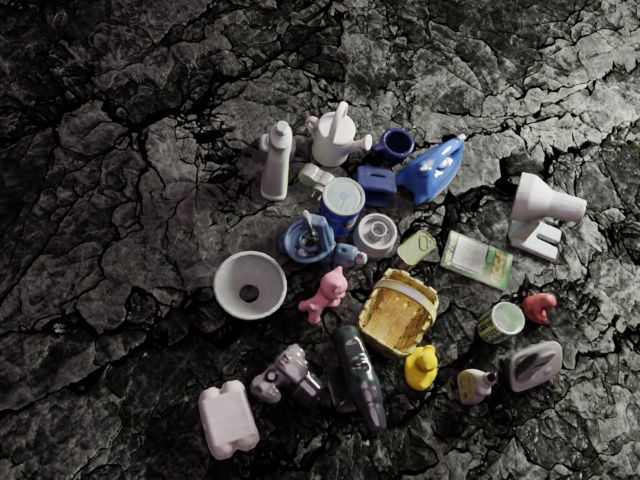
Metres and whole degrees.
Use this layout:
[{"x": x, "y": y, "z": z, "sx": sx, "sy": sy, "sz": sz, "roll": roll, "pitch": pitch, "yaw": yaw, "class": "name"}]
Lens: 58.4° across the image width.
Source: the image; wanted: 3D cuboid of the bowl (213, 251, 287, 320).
[{"x": -0.163, "y": 0.115, "z": 1.333, "sx": 0.167, "sy": 0.074, "sz": 0.167, "roll": 4, "pitch": 66, "yaw": -8, "class": "bowl"}]

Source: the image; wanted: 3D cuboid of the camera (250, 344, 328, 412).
[{"x": -0.060, "y": 0.316, "z": 1.248, "sx": 0.136, "sy": 0.101, "sz": 0.143, "roll": 43, "pitch": 67, "yaw": 10, "class": "camera"}]

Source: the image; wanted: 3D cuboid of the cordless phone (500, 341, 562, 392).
[{"x": 0.511, "y": 0.277, "z": 1.312, "sx": 0.148, "sy": 0.185, "sz": 0.094, "roll": -19, "pitch": 71, "yaw": -16, "class": "cordless phone"}]

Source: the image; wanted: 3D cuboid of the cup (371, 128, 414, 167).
[{"x": 0.185, "y": -0.235, "z": 1.531, "sx": 0.118, "sy": 0.095, "sz": 0.091, "roll": -16, "pitch": 70, "yaw": -15, "class": "cup"}]

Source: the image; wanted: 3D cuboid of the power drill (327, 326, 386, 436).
[{"x": 0.074, "y": 0.306, "z": 1.216, "sx": 0.076, "sy": 0.208, "sz": 0.229, "roll": -12, "pitch": 69, "yaw": -14, "class": "power drill"}]

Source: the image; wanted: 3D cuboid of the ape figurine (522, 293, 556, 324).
[{"x": 0.551, "y": 0.162, "z": 1.420, "sx": 0.076, "sy": 0.092, "sz": 0.078, "roll": 36, "pitch": 66, "yaw": 7, "class": "ape figurine"}]

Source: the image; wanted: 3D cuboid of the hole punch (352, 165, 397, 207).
[{"x": 0.141, "y": -0.150, "z": 1.489, "sx": 0.108, "sy": 0.091, "sz": 0.101, "roll": 8, "pitch": 66, "yaw": -6, "class": "hole punch"}]

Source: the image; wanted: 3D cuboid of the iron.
[{"x": 0.318, "y": -0.214, "z": 1.518, "sx": 0.118, "sy": 0.141, "sz": 0.259, "roll": 44, "pitch": 67, "yaw": 11, "class": "iron"}]

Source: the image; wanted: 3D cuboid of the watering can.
[{"x": 0.048, "y": -0.278, "z": 1.472, "sx": 0.173, "sy": 0.194, "sz": 0.101, "roll": 5, "pitch": 66, "yaw": -7, "class": "watering can"}]

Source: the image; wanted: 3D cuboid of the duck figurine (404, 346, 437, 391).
[{"x": 0.239, "y": 0.291, "z": 1.317, "sx": 0.077, "sy": 0.086, "sz": 0.104, "roll": 19, "pitch": 65, "yaw": 0, "class": "duck figurine"}]

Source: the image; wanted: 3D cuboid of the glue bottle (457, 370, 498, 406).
[{"x": 0.355, "y": 0.320, "z": 1.275, "sx": 0.037, "sy": 0.173, "sz": 0.078, "roll": 1, "pitch": 66, "yaw": -8, "class": "glue bottle"}]

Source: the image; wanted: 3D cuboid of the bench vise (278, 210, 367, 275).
[{"x": 0.012, "y": -0.006, "z": 1.335, "sx": 0.207, "sy": 0.219, "sz": 0.121, "roll": 2, "pitch": 66, "yaw": -8, "class": "bench vise"}]

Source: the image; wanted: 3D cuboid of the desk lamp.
[{"x": 0.558, "y": -0.063, "z": 1.452, "sx": 0.203, "sy": 0.213, "sz": 0.118, "roll": 22, "pitch": 65, "yaw": 1, "class": "desk lamp"}]

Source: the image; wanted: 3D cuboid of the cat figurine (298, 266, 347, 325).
[{"x": 0.014, "y": 0.125, "z": 1.334, "sx": 0.128, "sy": 0.117, "sz": 0.067, "roll": -41, "pitch": 78, "yaw": -22, "class": "cat figurine"}]

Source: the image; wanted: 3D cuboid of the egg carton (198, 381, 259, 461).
[{"x": -0.196, "y": 0.381, "z": 1.215, "sx": 0.107, "sy": 0.069, "sz": 0.150, "roll": -16, "pitch": 70, "yaw": -15, "class": "egg carton"}]
